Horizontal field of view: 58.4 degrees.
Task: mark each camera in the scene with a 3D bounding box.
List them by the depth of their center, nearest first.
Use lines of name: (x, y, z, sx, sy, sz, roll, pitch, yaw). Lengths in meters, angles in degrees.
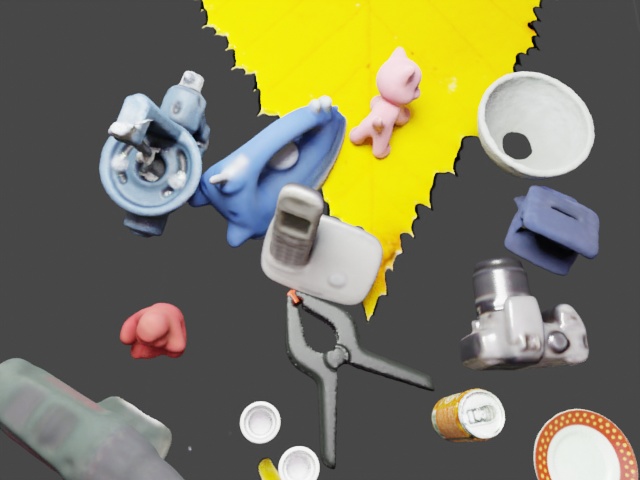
camera: (0.251, 0.090, 0.716, 0.143, 0.101, 0.137, -1, 70, -6)

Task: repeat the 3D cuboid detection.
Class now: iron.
iron: (-0.048, -0.116, 0.736, 0.118, 0.141, 0.259, 43, 72, 10)

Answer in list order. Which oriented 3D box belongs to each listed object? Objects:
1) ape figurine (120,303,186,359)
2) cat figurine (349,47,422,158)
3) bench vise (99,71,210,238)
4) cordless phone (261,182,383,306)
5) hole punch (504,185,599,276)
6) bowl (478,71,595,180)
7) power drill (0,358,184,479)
ape figurine: (-0.192, 0.106, 0.667, 0.077, 0.092, 0.076, 33, 70, 6)
cat figurine: (0.099, -0.196, 0.794, 0.067, 0.118, 0.128, 27, 70, 4)
bench vise: (-0.202, -0.129, 0.682, 0.121, 0.219, 0.207, 1, 70, -6)
cordless phone: (0.006, 0.002, 0.676, 0.147, 0.185, 0.094, 17, 69, 0)
hole punch: (0.316, -0.022, 0.769, 0.108, 0.091, 0.101, 26, 70, 4)
bowl: (0.297, -0.152, 0.823, 0.167, 0.075, 0.167, 2, 70, -5)
power drill: (-0.213, 0.201, 0.568, 0.229, 0.208, 0.076, 29, 70, 5)
